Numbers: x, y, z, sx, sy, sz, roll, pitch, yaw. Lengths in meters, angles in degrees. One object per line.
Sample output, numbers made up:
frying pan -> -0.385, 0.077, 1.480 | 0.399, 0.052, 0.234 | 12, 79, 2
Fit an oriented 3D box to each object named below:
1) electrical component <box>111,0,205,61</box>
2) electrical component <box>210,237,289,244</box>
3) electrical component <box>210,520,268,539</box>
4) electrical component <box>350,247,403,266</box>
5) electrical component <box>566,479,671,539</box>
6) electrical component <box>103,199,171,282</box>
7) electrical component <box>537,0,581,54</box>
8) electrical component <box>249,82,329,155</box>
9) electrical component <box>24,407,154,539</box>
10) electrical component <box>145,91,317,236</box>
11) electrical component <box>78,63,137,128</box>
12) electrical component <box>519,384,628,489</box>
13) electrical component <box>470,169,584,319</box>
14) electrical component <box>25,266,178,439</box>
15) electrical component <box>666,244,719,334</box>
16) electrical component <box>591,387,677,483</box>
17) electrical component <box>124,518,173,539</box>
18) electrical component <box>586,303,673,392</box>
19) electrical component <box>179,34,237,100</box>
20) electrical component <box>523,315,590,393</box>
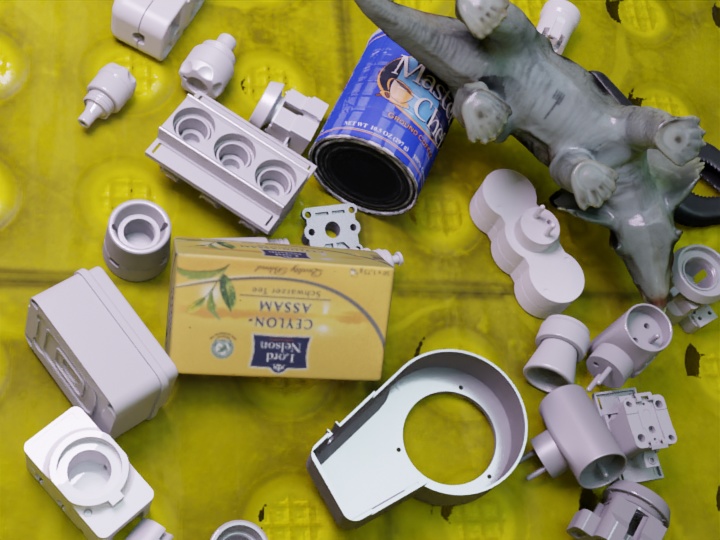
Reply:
electrical component -> -0.184, -0.246, 0.980 | 0.059, 0.053, 0.095 | 27, 61, -1
electrical component -> -0.088, -0.006, 0.894 | 0.081, 0.043, 0.043 | -2, 65, -16
electrical component -> -0.091, 0.209, 0.781 | 0.045, 0.055, 0.045 | 6, 63, -12
electrical component -> 0.000, 0.000, 0.917 | 0.078, 0.040, 0.040 | -16, 70, -22
electrical component -> 0.214, 0.207, 0.865 | 0.078, 0.058, 0.057 | 35, 64, 3
electrical component -> -0.181, -0.025, 0.876 | 0.055, 0.047, 0.055 | 6, 63, -12
electrical component -> 0.198, -0.245, 1.092 | 0.040, 0.040, 0.046 | 27, 67, -1
electrical component -> -0.066, -0.137, 0.964 | 0.055, 0.048, 0.066 | 29, 61, -9
electrical component -> -0.197, 0.151, 0.781 | 0.050, 0.055, 0.089 | -39, 80, -27
electrical component -> -0.111, -0.086, 0.916 | 0.121, 0.063, 0.078 | 33, 61, 2
electrical component -> -0.223, -0.148, 0.933 | 0.035, 0.035, 0.061 | 31, 63, 1
electrical component -> 0.167, 0.145, 0.885 | 0.079, 0.043, 0.077 | -32, 44, 7
electrical component -> 0.153, -0.031, 0.955 | 0.052, 0.073, 0.138 | -20, 71, -23
electrical component -> -0.195, 0.063, 0.809 | 0.057, 0.078, 0.113 | -32, 76, -33
electrical component -> 0.301, 0.012, 0.984 | 0.058, 0.057, 0.078 | -25, 73, -24
electrical component -> 0.230, 0.135, 0.901 | 0.042, 0.063, 0.081 | -5, 66, -19
electrical component -> -0.158, 0.208, 0.774 | 0.040, 0.040, 0.046 | 35, 56, 3
electrical component -> 0.221, 0.075, 0.920 | 0.044, 0.077, 0.079 | 42, 62, 7
electrical component -> -0.133, -0.187, 0.971 | 0.043, 0.043, 0.062 | 28, 60, -1
electrical component -> 0.170, 0.072, 0.926 | 0.045, 0.045, 0.055 | 28, 60, -1
